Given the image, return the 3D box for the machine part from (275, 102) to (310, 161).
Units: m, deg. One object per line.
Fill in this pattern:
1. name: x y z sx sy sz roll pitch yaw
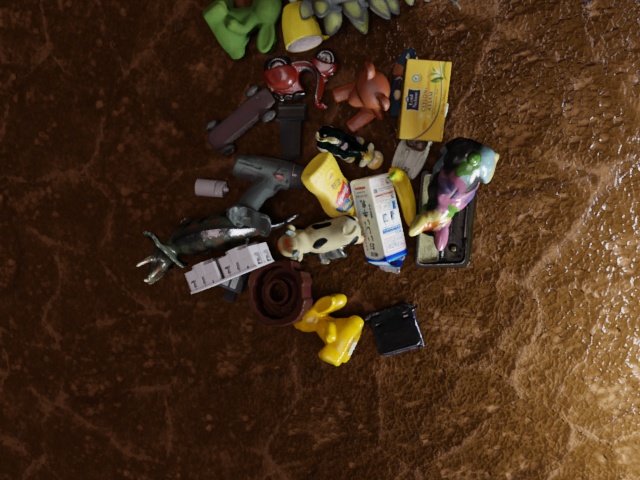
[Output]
1. machine part: -0.068 -0.262 1.305 0.084 0.039 0.138 4 99 4

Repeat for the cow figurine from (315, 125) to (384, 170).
1. cow figurine: 0.070 -0.217 1.259 0.167 0.098 0.068 22 97 5

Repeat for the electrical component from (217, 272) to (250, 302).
1. electrical component: -0.228 0.107 1.393 0.075 0.048 0.119 25 101 6

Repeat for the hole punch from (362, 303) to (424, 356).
1. hole punch: 0.191 0.225 1.332 0.142 0.092 0.116 -19 66 15

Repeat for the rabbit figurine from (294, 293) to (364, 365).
1. rabbit figurine: 0.012 0.211 1.340 0.173 0.122 0.162 24 102 24

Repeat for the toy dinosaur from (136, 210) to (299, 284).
1. toy dinosaur: -0.263 -0.012 1.305 0.405 0.192 0.131 -18 98 14

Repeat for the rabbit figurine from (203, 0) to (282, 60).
1. rabbit figurine: -0.158 -0.502 1.235 0.170 0.121 0.159 -24 102 16

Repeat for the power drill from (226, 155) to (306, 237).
1. power drill: -0.113 -0.111 1.268 0.232 0.086 0.207 19 60 5

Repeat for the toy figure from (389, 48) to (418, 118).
1. toy figure: 0.190 -0.359 1.229 0.058 0.064 0.154 5 98 3

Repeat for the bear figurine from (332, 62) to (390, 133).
1. bear figurine: 0.094 -0.312 1.188 0.132 0.196 0.120 -26 98 14

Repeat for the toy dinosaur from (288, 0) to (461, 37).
1. toy dinosaur: 0.076 -0.557 1.180 0.472 0.105 0.198 -6 91 -3

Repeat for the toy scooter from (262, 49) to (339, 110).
1. toy scooter: -0.042 -0.367 1.262 0.184 0.075 0.135 -8 94 7

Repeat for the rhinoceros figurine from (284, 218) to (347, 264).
1. rhinoceros figurine: 0.005 0.003 1.327 0.190 0.073 0.112 0 89 12

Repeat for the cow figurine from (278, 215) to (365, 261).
1. cow figurine: -0.003 -0.004 1.227 0.195 0.127 0.085 -14 84 9

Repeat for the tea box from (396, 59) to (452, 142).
1. tea box: 0.225 -0.302 1.173 0.098 0.068 0.169 3 102 1

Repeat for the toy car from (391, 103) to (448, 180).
1. toy car: 0.230 -0.239 1.248 0.074 0.056 0.201 24 103 5

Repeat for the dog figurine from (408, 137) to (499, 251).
1. dog figurine: 0.274 -0.091 1.139 0.108 0.191 0.219 26 86 -3

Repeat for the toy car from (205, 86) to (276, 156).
1. toy car: -0.192 -0.291 1.313 0.202 0.053 0.089 -36 82 17

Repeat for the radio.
1. radio: 0.294 -0.049 1.262 0.131 0.073 0.229 4 101 9

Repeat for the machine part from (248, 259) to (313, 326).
1. machine part: -0.099 0.131 1.340 0.180 0.056 0.179 -3 83 27
